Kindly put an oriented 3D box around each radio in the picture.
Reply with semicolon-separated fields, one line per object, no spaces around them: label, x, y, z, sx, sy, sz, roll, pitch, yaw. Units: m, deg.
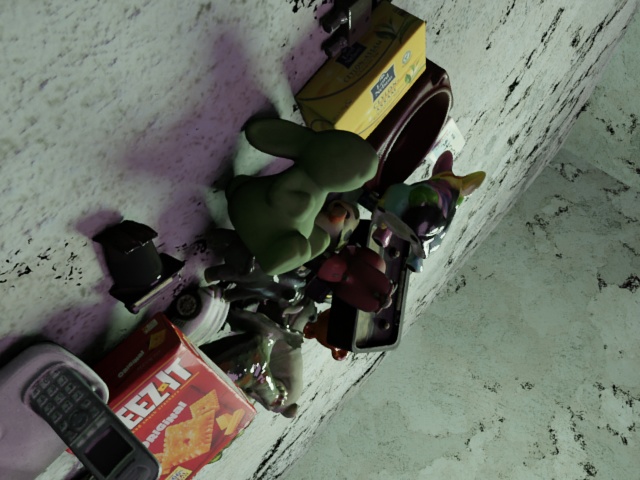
radio;0.093;0.083;0.958;0.131;0.073;0.229;11;88;-40

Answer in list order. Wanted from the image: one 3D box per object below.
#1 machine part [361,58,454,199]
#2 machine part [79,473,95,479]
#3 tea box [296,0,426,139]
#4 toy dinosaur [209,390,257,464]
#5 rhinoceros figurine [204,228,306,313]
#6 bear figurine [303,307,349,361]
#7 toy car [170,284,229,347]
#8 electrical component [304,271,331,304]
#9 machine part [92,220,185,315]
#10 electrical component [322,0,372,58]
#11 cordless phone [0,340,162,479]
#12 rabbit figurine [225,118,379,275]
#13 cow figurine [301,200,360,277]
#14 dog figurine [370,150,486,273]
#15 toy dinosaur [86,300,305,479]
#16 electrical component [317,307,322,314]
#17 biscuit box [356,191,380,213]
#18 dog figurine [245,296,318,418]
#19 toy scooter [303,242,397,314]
machine part;0.114;-0.169;0.822;0.201;0.087;0.201;-53;159;4
machine part;-0.356;0.398;0.771;0.243;0.079;0.079;-32;152;-42
tea box;0.056;-0.197;0.672;0.169;0.068;0.098;-49;161;-5
toy dinosaur;-0.198;0.348;1.004;0.471;0.105;0.198;-27;157;-33
rhinoceros figurine;-0.075;0.043;0.707;0.190;0.112;0.073;56;33;-62
bear figurine;0.059;0.125;1.050;0.196;0.120;0.132;-51;179;-37
toy car;-0.194;0.143;0.718;0.201;0.056;0.073;-50;160;-4
electrical component;-0.015;0.073;0.931;0.048;0.075;0.119;-53;142;1
machine part;-0.189;0.028;0.567;0.084;0.039;0.138;-35;157;-20
electrical component;0.038;-0.252;0.607;0.094;0.021;0.063;-47;160;-17
cordless phone;-0.251;0.202;0.510;0.146;0.184;0.088;-46;163;-17
rabbit figurine;-0.016;-0.066;0.613;0.170;0.159;0.121;-39;166;18
cow figurine;-0.002;-0.003;0.855;0.195;0.086;0.127;-38;151;-39
dog figurine;0.184;-0.070;0.873;0.219;0.109;0.191;-49;159;-19
toy dinosaur;-0.172;0.210;0.813;0.405;0.131;0.191;-30;134;-32
electrical component;-0.037;0.163;1.115;0.078;0.045;0.102;-51;160;-7
biscuit box;0.132;-0.062;1.012;0.059;0.063;0.202;-56;161;4
dog figurine;-0.052;0.200;0.975;0.190;0.172;0.121;-47;172;6
toy scooter;0.063;0.057;0.791;0.183;0.135;0.075;8;112;-62
